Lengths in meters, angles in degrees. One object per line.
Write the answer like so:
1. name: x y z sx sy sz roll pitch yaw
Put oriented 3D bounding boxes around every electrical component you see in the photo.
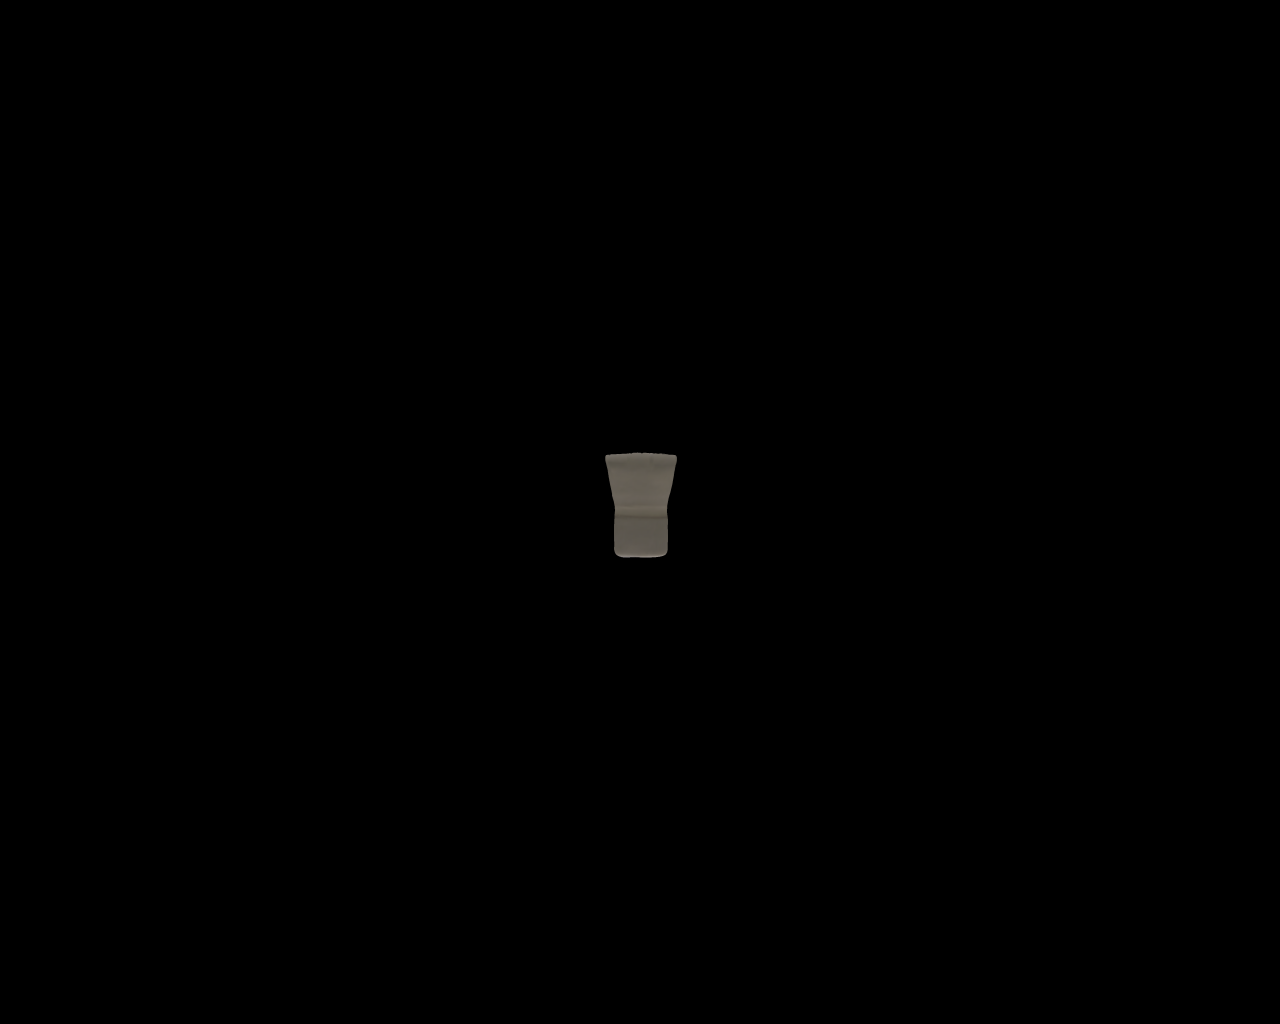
1. electrical component: 0.001 -0.003 0.650 0.044 0.065 0.044 0 2 0
